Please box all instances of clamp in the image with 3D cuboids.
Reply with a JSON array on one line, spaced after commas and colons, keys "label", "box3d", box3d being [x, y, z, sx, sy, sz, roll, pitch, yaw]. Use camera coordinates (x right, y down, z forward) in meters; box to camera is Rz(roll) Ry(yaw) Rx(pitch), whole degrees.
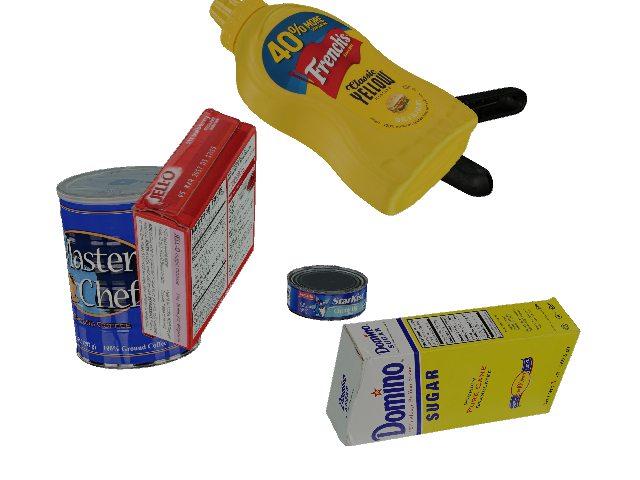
[{"label": "clamp", "box3d": [0.073, -0.101, 0.930, 0.210, 0.036, 0.164, 12, 36, 24]}]

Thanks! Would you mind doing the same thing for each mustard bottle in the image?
[{"label": "mustard bottle", "box3d": [0.003, -0.103, 0.701, 0.096, 0.192, 0.058, -42, -18, -33]}]

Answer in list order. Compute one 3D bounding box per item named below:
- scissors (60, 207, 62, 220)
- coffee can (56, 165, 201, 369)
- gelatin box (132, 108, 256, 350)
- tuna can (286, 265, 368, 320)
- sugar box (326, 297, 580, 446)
[{"label": "scissors", "box3d": [-0.202, 0.027, 1.156, 0.016, 0.201, 0.096, -28, 21, 32]}, {"label": "coffee can", "box3d": [-0.152, 0.019, 0.858, 0.103, 0.140, 0.103, -3, 16, 1]}, {"label": "gelatin box", "box3d": [-0.058, -0.005, 0.499, 0.030, 0.089, 0.073, 18, 48, 12]}, {"label": "tuna can", "box3d": [0.007, 0.055, 1.127, 0.086, 0.034, 0.086, 2, 17, -1]}, {"label": "sugar box", "box3d": [0.098, 0.098, 0.794, 0.176, 0.093, 0.048, -8, 40, -21]}]
